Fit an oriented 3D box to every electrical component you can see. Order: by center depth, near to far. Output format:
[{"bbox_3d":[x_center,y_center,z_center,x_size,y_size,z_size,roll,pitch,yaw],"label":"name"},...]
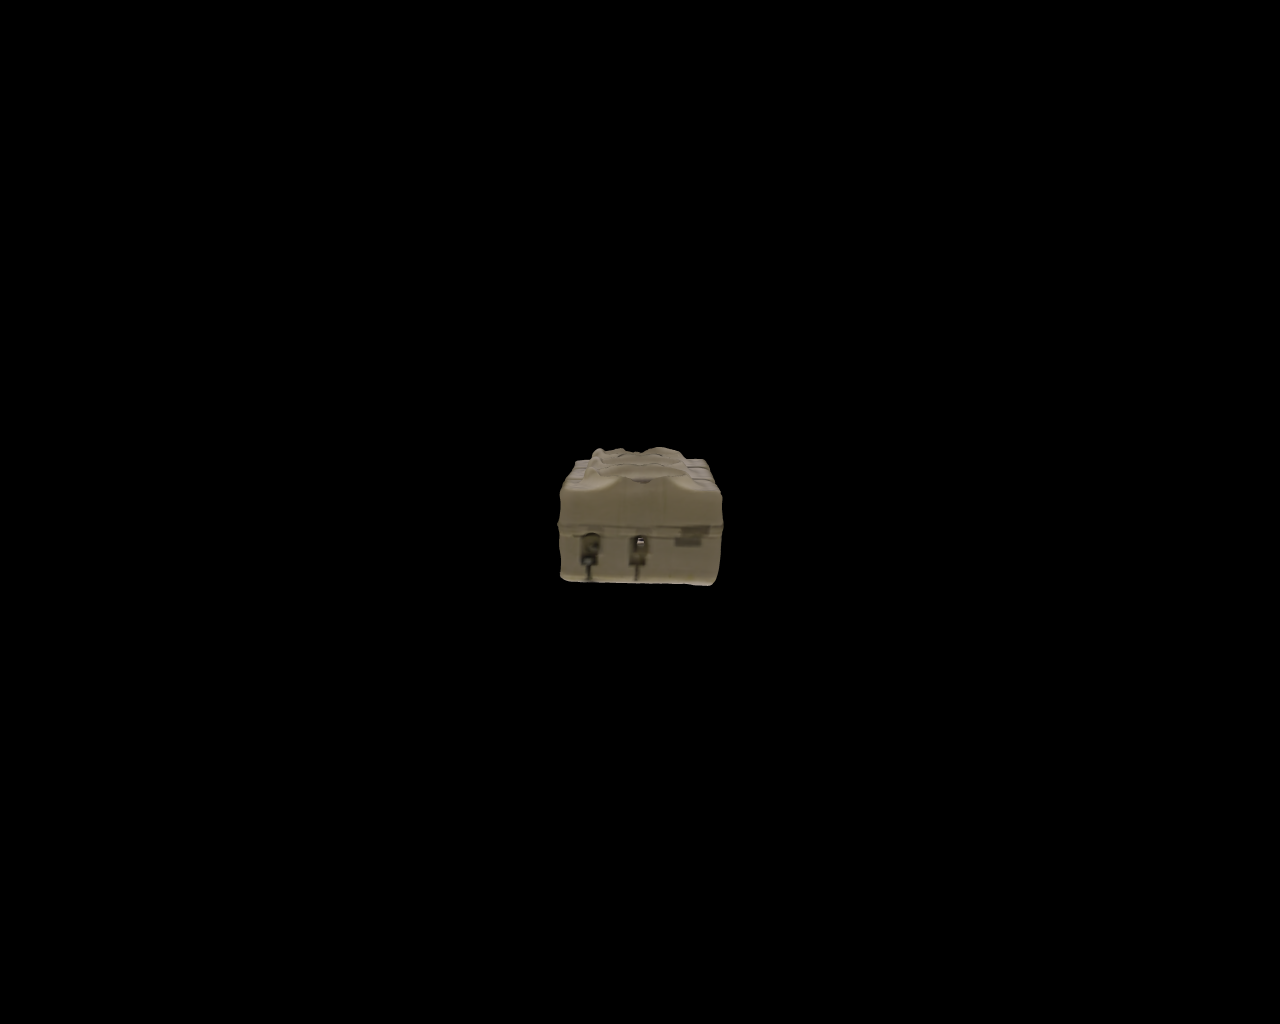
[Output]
[{"bbox_3d":[0.001,-0.003,0.650,0.089,0.061,0.150,0,9,0],"label":"electrical component"}]
